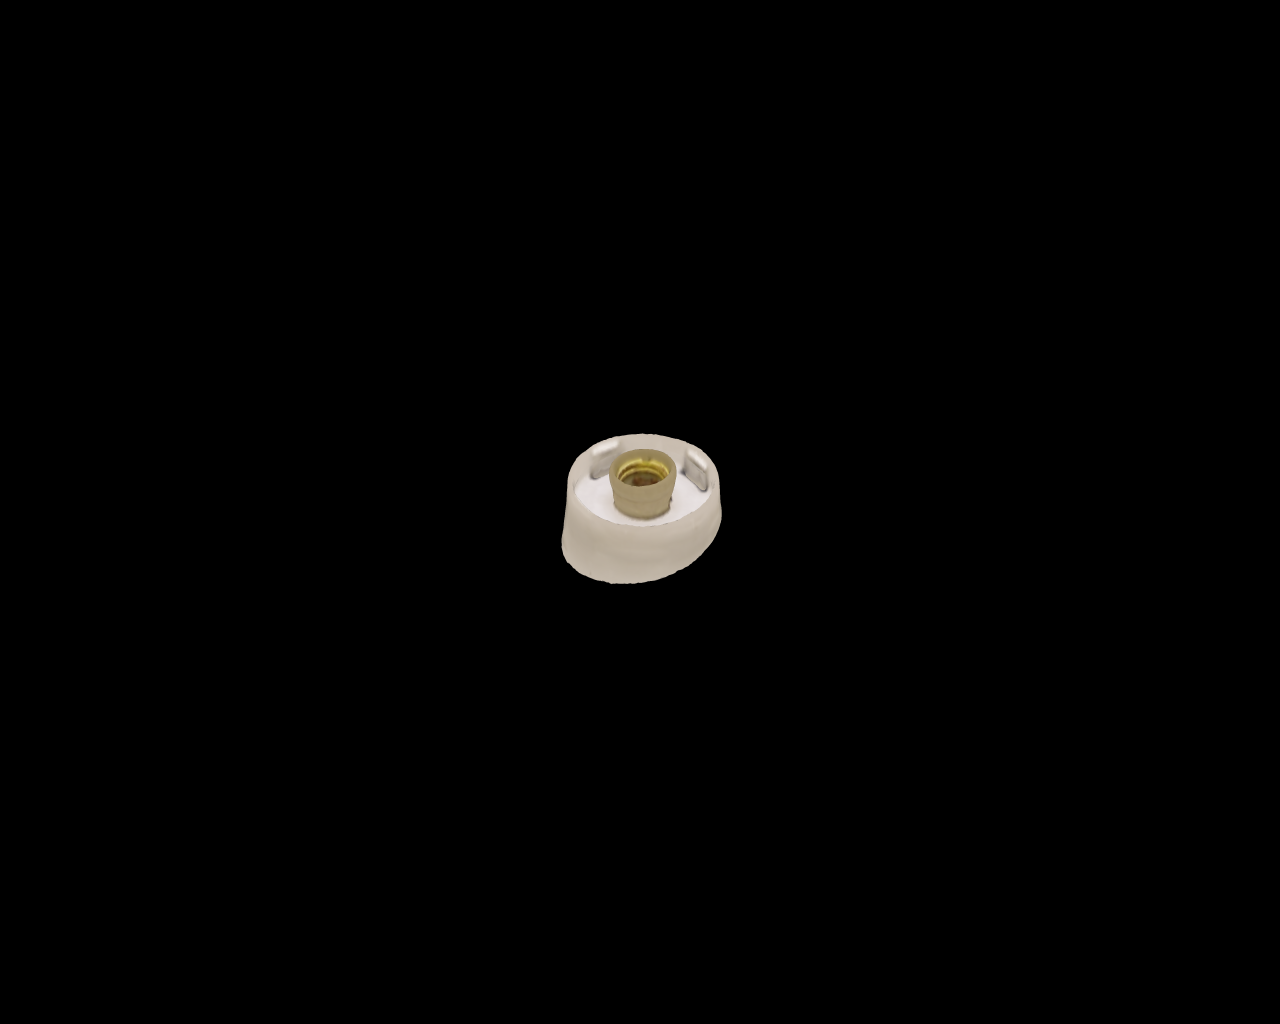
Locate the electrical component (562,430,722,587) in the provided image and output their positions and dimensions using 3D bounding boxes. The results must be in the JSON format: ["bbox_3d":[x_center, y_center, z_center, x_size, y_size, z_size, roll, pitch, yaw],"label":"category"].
[{"bbox_3d":[0.001,-0.003,0.650,0.099,0.064,0.099,0,40,0],"label":"electrical component"}]
